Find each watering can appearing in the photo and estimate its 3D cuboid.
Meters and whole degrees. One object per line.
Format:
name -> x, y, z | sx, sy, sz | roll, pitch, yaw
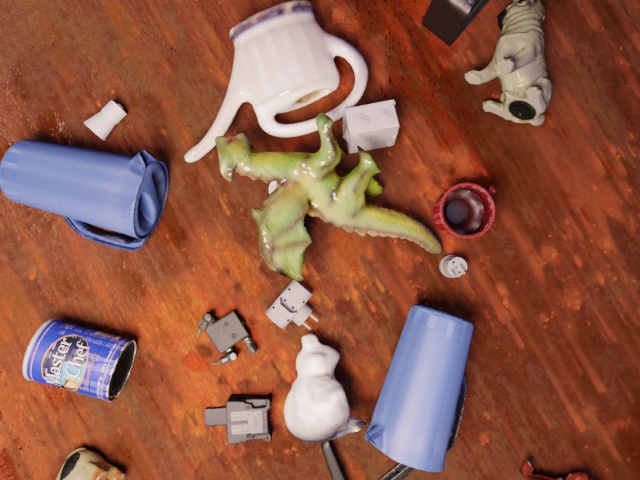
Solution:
watering can -> -0.094, -0.275, 0.881 | 0.348, 0.103, 0.225 | -20, 87, -2

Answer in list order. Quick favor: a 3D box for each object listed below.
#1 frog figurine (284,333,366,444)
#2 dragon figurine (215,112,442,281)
frog figurine -> -0.010, 0.239, 0.840 | 0.123, 0.136, 0.159 | -19, 89, -18
dragon figurine -> 0.003, -0.042, 0.835 | 0.408, 0.122, 0.245 | 44, 77, -8
